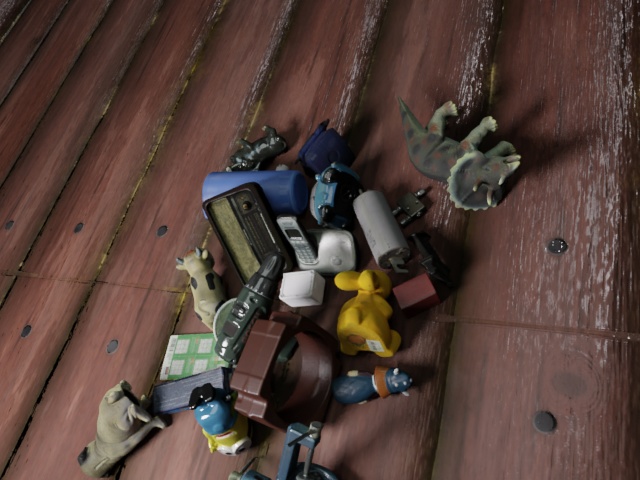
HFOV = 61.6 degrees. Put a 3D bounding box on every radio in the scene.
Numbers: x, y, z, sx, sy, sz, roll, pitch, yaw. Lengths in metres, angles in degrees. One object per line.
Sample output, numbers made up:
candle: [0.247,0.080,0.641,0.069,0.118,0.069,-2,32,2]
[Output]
radio: [-0.155,-0.011,1.214,0.131,0.229,0.073,-25,9,7]

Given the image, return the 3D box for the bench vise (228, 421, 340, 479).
bench vise: [-0.050,0.404,0.924,0.224,0.129,0.240,21,111,26]

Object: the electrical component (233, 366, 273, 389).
electrical component: [-0.148,0.291,1.122,0.078,0.045,0.102,-46,52,-8]

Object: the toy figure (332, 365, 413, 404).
toy figure: [0.099,0.268,1.008,0.155,0.064,0.058,-16,39,17]

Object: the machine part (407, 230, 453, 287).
machine part: [0.223,0.033,1.095,0.039,0.084,0.139,-47,36,23]

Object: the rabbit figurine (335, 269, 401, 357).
rabbit figurine: [0.090,0.124,1.065,0.122,0.162,0.173,-7,39,36]

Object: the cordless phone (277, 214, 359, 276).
cordless phone: [-0.002,-0.003,1.149,0.147,0.184,0.089,1,57,26]

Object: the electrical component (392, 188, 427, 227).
electrical component: [0.205,-0.074,1.196,0.094,0.021,0.063,-38,52,-2]

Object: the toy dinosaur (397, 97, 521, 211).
toy dinosaur: [0.276,-0.191,1.183,0.192,0.131,0.405,-49,47,-10]

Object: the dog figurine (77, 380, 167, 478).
dog figurine: [-0.446,0.405,1.122,0.190,0.172,0.121,-42,41,-13]

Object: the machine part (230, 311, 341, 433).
machine part: [-0.060,0.249,1.006,0.087,0.201,0.201,3,62,39]

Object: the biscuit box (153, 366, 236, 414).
biscuit box: [-0.261,0.317,1.126,0.203,0.059,0.063,-20,65,26]

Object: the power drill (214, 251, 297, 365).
power drill: [-0.100,0.156,1.085,0.086,0.207,0.232,26,77,28]

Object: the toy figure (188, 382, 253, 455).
toy figure: [-0.183,0.338,1.026,0.082,0.179,0.089,-6,37,25]

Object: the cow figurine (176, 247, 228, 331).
cow figurine: [-0.268,0.102,1.248,0.085,0.127,0.195,-25,55,6]

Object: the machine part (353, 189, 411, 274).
machine part: [0.132,-0.024,1.165,0.079,0.079,0.243,-25,53,9]

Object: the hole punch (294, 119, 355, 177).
hole punch: [0.015,-0.206,1.316,0.092,0.115,0.142,33,78,28]

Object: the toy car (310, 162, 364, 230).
toy car: [0.028,-0.092,1.253,0.103,0.109,0.161,-7,67,50]

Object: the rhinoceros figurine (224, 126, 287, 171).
rhinoceros figurine: [-0.176,-0.222,1.445,0.190,0.073,0.112,-32,63,2]
